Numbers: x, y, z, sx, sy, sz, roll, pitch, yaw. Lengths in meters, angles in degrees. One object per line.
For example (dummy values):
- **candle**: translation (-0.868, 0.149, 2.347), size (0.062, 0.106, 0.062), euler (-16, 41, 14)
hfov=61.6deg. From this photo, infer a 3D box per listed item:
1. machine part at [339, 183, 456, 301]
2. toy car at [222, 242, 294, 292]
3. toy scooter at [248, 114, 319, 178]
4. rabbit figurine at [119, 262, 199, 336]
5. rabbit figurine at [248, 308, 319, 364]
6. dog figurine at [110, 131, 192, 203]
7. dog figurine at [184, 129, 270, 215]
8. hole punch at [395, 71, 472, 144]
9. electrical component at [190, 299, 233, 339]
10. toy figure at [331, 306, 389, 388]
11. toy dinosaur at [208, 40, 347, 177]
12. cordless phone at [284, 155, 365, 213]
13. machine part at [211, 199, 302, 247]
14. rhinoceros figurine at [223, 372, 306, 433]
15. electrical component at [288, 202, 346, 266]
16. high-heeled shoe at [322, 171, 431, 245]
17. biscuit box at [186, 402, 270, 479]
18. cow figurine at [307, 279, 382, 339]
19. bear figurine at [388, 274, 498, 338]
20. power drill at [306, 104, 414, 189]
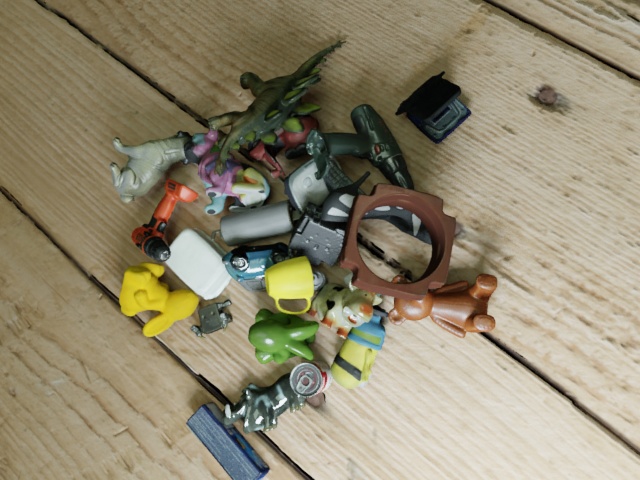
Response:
- **machine part**: translation (0.146, 0.006, 1.029), size (0.201, 0.087, 0.201), euler (13, 77, -2)
- **toy car**: translation (-0.137, 0.065, 1.221), size (0.162, 0.109, 0.102), euler (-5, 103, -2)
- **toy scooter**: translation (-0.079, -0.213, 1.248), size (0.184, 0.075, 0.135), euler (-24, 53, 10)
- **rabbit figurine**: translation (-0.376, 0.144, 1.259), size (0.173, 0.122, 0.162), euler (15, 87, -2)
- **rabbit figurine**: translation (-0.084, 0.212, 1.135), size (0.159, 0.170, 0.121), euler (6, 82, 17)
- **dog figurine**: translation (-0.400, -0.178, 1.321), size (0.191, 0.121, 0.172), euler (-1, 91, 7)
- **dog figurine**: translation (-0.222, -0.180, 1.275), size (0.192, 0.108, 0.219), euler (-6, 63, -11)
- **hole punch**: translation (0.257, -0.289, 1.190), size (0.142, 0.092, 0.116), euler (-43, 43, 7)
- **electrical component**: translation (-0.250, 0.187, 1.249), size (0.102, 0.045, 0.078), euler (-17, 78, 11)
- **toy figure**: translation (0.085, 0.225, 1.136), size (0.089, 0.082, 0.180), euler (17, 88, 18)
- **toy dinosaur**: translation (-0.097, -0.315, 1.223), size (0.199, 0.104, 0.471), euler (13, 59, 31)
- **cordless phone**: translation (0.022, -0.095, 1.192), size (0.184, 0.088, 0.146), euler (45, 61, 12)
- **machine part**: translation (-0.140, -0.039, 1.245), size (0.243, 0.079, 0.079), euler (-14, 77, 13)
- **rhinoceros figurine**: translation (-0.124, 0.358, 1.170), size (0.190, 0.073, 0.112), euler (-30, 75, 8)
- **electrical component**: translation (-0.002, -0.004, 1.174), size (0.115, 0.134, 0.058), euler (23, 42, -6)
- **high-heeled shoe**: translation (0.125, -0.032, 1.128), size (0.248, 0.086, 0.145), euler (41, 81, -11)
- **biscuit box**: translation (-0.202, 0.452, 1.180), size (0.203, 0.059, 0.063), euler (44, 92, 18)
- **cow figurine**: translation (0.054, 0.132, 1.113), size (0.085, 0.195, 0.127), euler (33, 82, -20)
- **bear figurine**: translation (0.241, 0.123, 1.081), size (0.196, 0.132, 0.120), euler (12, 70, 3)
- **power drill**: translation (0.085, -0.185, 1.171), size (0.207, 0.086, 0.232), euler (-14, 74, -19)
